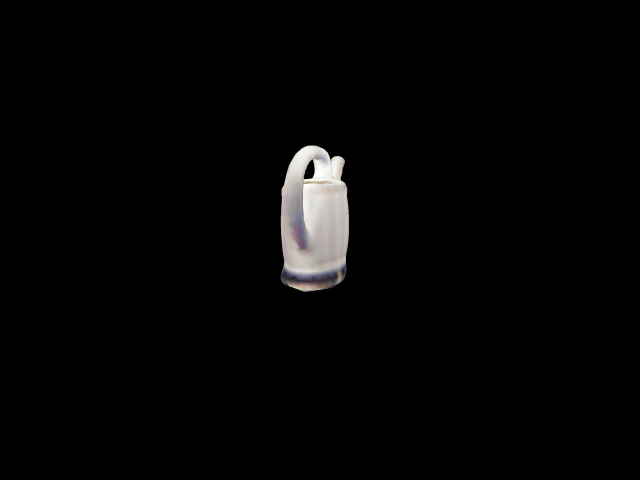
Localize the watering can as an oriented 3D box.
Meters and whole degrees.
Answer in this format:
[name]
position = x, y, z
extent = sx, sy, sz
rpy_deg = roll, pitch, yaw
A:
[watering can]
position = 0.003, -0.043, 0.850
extent = 0.104, 0.223, 0.350
rpy_deg = 2, 9, 14
